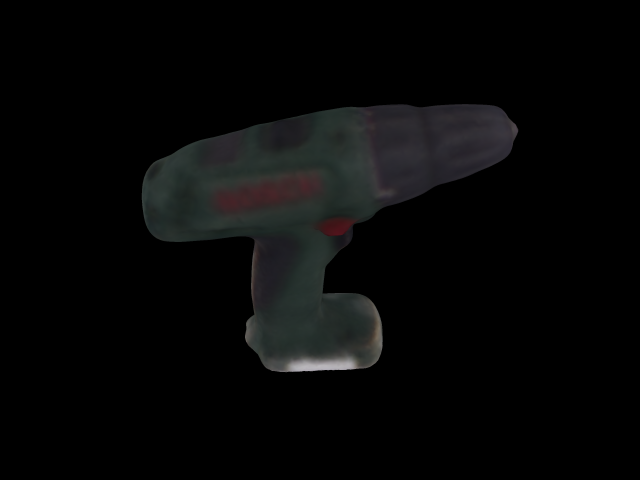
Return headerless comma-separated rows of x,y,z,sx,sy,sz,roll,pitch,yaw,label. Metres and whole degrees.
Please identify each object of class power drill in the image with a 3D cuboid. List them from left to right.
0.004,0.001,0.400,0.229,0.208,0.075,-2,43,-2,power drill
